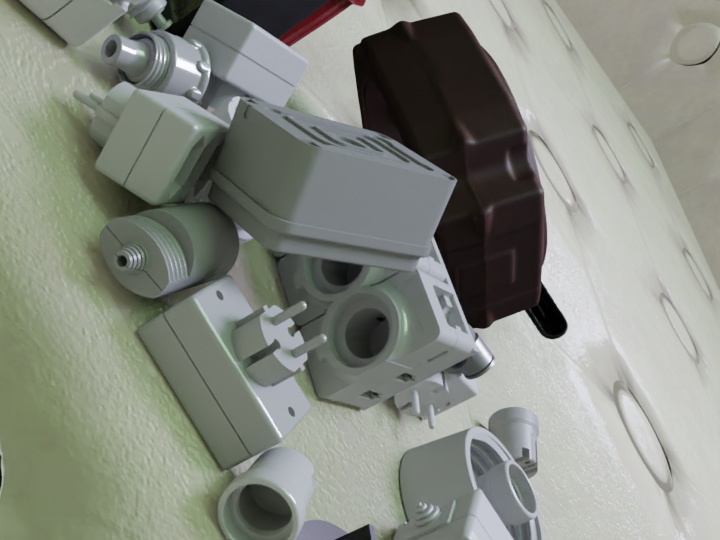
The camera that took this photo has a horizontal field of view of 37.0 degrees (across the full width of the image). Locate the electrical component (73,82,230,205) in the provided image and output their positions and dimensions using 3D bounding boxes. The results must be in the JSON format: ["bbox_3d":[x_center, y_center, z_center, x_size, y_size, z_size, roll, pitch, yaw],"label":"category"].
[{"bbox_3d":[-0.117,-0.074,0.572,0.077,0.047,0.066,32,11,7],"label":"electrical component"}]

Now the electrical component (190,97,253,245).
[{"bbox_3d":[-0.074,-0.060,0.648,0.080,0.051,0.080,47,25,-30],"label":"electrical component"}]

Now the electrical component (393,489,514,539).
[{"bbox_3d":[0.057,0.178,0.622,0.096,0.062,0.061,57,21,-8],"label":"electrical component"}]

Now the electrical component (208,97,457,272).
[{"bbox_3d":[-0.015,-0.044,0.578,0.113,0.057,0.078,9,21,-41],"label":"electrical component"}]

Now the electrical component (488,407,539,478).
[{"bbox_3d":[0.123,0.138,0.852,0.040,0.040,0.046,45,32,-34],"label":"electrical component"}]

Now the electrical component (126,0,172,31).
[{"bbox_3d":[-0.145,-0.179,0.658,0.078,0.040,0.040,51,23,-22],"label":"electrical component"}]

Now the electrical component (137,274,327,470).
[{"bbox_3d":[-0.052,0.042,0.534,0.083,0.076,0.047,59,21,-4],"label":"electrical component"}]

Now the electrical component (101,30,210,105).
[{"bbox_3d":[-0.122,-0.120,0.630,0.062,0.048,0.048,14,49,-53],"label":"electrical component"}]

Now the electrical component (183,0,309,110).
[{"bbox_3d":[-0.083,-0.119,0.684,0.047,0.076,0.066,34,7,30],"label":"electrical component"}]

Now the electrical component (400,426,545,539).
[{"bbox_3d":[0.081,0.155,0.707,0.108,0.060,0.108,47,25,-30],"label":"electrical component"}]

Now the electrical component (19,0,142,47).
[{"bbox_3d":[-0.143,-0.175,0.580,0.059,0.095,0.053,42,28,-38],"label":"electrical component"}]

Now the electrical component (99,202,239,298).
[{"bbox_3d":[-0.098,-0.010,0.542,0.043,0.043,0.081,61,21,3],"label":"electrical component"}]

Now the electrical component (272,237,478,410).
[{"bbox_3d":[0.000,0.000,0.684,0.062,0.089,0.150,25,41,-56],"label":"electrical component"}]

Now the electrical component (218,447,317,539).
[{"bbox_3d":[-0.043,0.110,0.520,0.040,0.040,0.046,58,17,-5],"label":"electrical component"}]

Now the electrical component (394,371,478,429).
[{"bbox_3d":[0.041,0.074,0.738,0.083,0.047,0.075,45,27,-34],"label":"electrical component"}]
